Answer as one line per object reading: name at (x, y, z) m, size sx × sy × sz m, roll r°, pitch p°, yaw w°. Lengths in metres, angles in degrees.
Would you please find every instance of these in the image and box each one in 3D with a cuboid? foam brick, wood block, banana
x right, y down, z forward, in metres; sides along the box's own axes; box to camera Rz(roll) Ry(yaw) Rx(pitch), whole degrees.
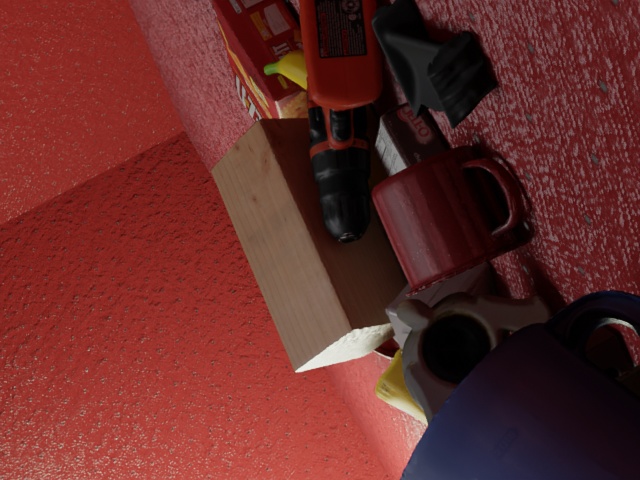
foam brick at (0.161, 0.094, 0.698) m, size 0.053 × 0.078 × 0.051 m, roll 62°, pitch 173°, yaw -16°
wood block at (-0.007, 0.002, 0.953) m, size 0.090 × 0.090 × 0.206 m, roll -40°, pitch 67°, yaw 42°
banana at (0.022, -0.114, 1.003) m, size 0.198 × 0.037 × 0.070 m, roll 54°, pitch 149°, yaw 14°

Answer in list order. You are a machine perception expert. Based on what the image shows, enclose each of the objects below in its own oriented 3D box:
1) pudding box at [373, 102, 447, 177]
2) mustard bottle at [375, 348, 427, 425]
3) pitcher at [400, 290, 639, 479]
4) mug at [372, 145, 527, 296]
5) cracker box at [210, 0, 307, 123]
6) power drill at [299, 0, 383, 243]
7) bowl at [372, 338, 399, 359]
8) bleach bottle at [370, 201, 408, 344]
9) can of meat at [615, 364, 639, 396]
pudding box at (0.085, -0.047, 0.857) m, size 0.113 × 0.039 × 0.090 m, roll 64°, pitch 175°, yaw 10°
mustard bottle at (0.145, 0.172, 0.994) m, size 0.192 × 0.058 × 0.096 m, roll 33°, pitch 171°, yaw 12°
pitcher at (0.169, 0.148, 0.510) m, size 0.243 × 0.144 × 0.149 m, roll 35°, pitch 140°, yaw 28°
mug at (0.094, -0.019, 0.751) m, size 0.117 × 0.093 × 0.081 m, roll -30°, pitch 82°, yaw 53°
cracker box at (-0.048, -0.176, 1.174) m, size 0.164 × 0.072 × 0.213 m, roll 60°, pitch 173°, yaw 21°
power drill at (0.015, -0.106, 0.848) m, size 0.188 × 0.057 × 0.184 m, roll 96°, pitch 168°, yaw -74°
bowl at (0.059, 0.056, 1.211) m, size 0.162 × 0.055 × 0.162 m, roll 39°, pitch -160°, yaw -18°
bleach bottle at (0.084, 0.052, 0.989) m, size 0.251 × 0.102 × 0.068 m, roll 57°, pitch 146°, yaw 34°
can of meat at (0.204, 0.132, 0.623) m, size 0.102 × 0.057 × 0.084 m, roll 58°, pitch 173°, yaw 27°
